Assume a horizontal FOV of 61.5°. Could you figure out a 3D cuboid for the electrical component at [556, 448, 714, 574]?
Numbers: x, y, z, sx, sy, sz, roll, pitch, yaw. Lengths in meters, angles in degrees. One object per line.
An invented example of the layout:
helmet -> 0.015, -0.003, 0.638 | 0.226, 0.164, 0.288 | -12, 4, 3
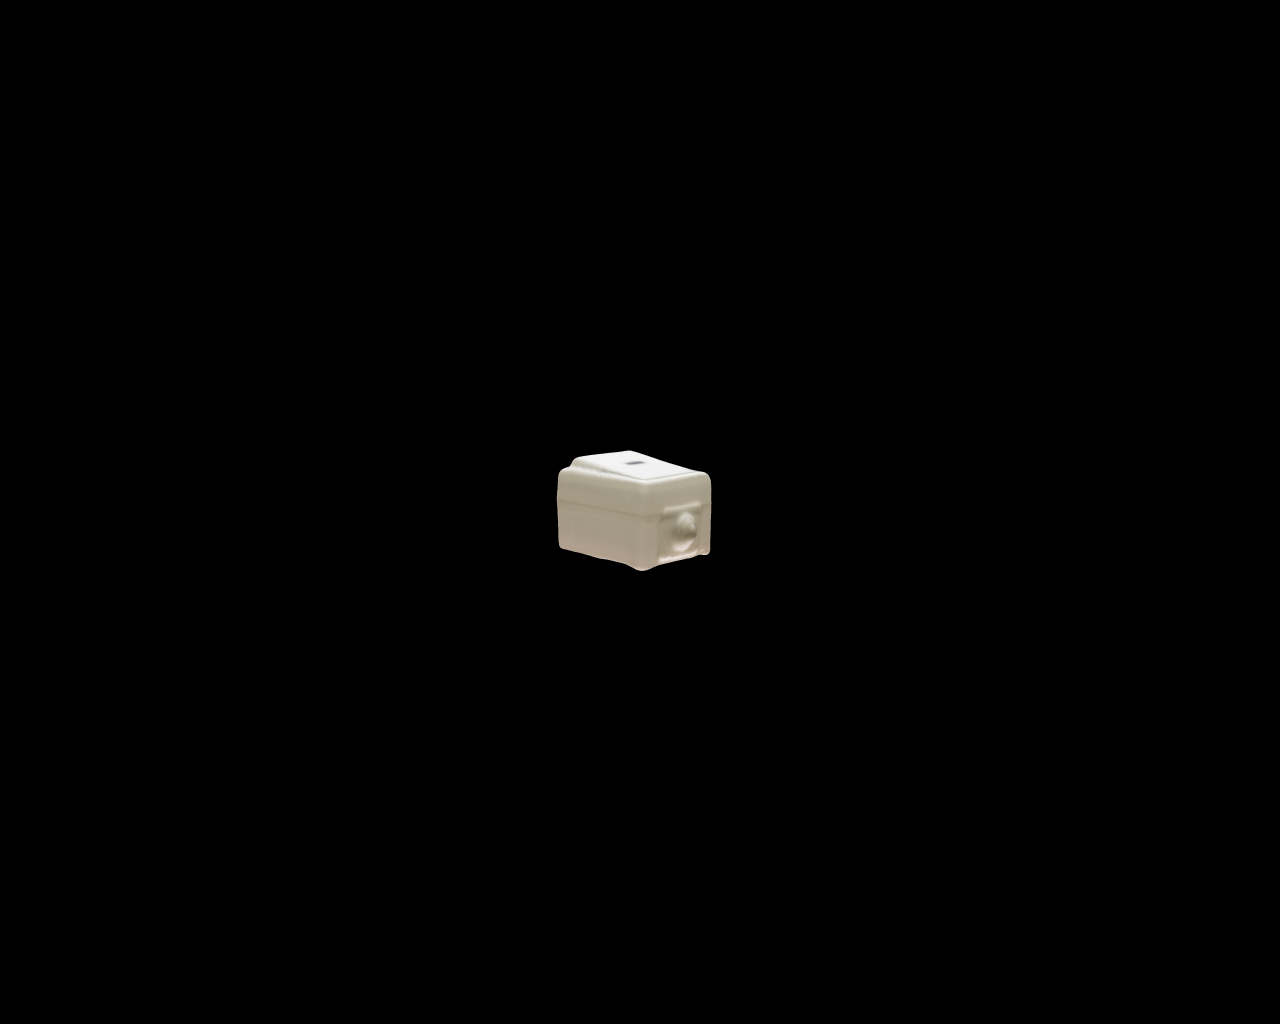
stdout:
electrical component -> 0.001, -0.003, 0.650 | 0.062, 0.061, 0.096 | -10, 15, -42
